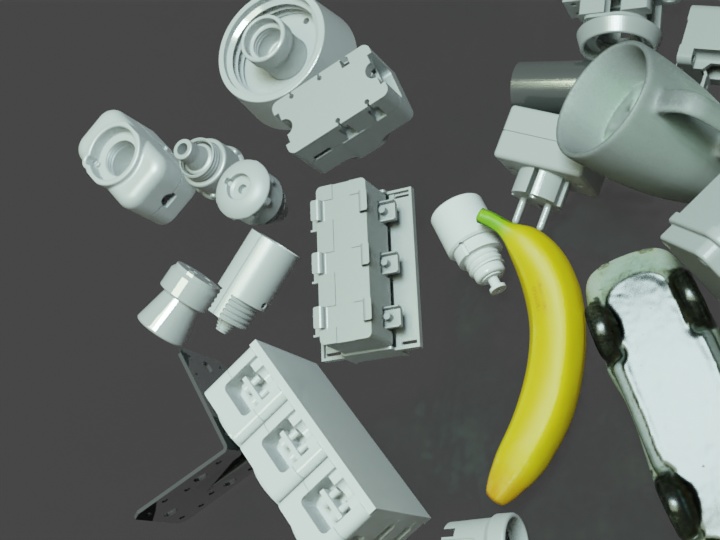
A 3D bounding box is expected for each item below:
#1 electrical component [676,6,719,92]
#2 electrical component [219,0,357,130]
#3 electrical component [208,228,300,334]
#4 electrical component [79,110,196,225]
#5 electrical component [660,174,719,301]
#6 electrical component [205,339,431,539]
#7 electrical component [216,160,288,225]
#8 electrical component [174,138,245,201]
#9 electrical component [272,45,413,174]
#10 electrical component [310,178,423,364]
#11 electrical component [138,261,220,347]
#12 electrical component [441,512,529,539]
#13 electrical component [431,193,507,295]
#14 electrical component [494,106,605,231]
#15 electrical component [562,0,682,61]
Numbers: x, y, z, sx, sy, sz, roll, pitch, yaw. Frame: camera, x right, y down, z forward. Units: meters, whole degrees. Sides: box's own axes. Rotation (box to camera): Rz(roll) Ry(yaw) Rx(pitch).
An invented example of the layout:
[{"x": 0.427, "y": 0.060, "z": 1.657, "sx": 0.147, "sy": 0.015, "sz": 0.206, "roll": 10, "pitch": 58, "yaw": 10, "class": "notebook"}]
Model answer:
[{"x": 0.246, "y": -0.147, "z": 0.709, "sx": 0.064, "sy": 0.042, "sz": 0.081, "roll": 13, "pitch": 81, "yaw": 32, "class": "electrical component"}, {"x": -0.064, "y": -0.174, "z": 0.868, "sx": 0.108, "sy": 0.060, "sz": 0.108, "roll": -8, "pitch": 71, "yaw": 26, "class": "electrical component"}, {"x": -0.086, "y": 0.013, "z": 0.833, "sx": 0.043, "sy": 0.043, "sz": 0.081, "roll": 32, "pitch": 91, "yaw": 31, "class": "electrical component"}, {"x": -0.191, "y": -0.089, "z": 0.910, "sx": 0.053, "sy": 0.059, "sz": 0.095, "roll": -49, "pitch": 59, "yaw": 6, "class": "electrical component"}, {"x": 0.238, "y": 0.001, "z": 0.621, "sx": 0.113, "sy": 0.078, "sz": 0.057, "roll": 44, "pitch": 95, "yaw": -10, "class": "electrical component"}, {"x": -0.033, "y": 0.130, "z": 0.742, "sx": 0.062, "sy": 0.089, "sz": 0.150, "roll": -45, "pitch": 60, "yaw": 9, "class": "electrical component"}, {"x": -0.079, "y": -0.055, "z": 0.839, "sx": 0.048, "sy": 0.062, "sz": 0.048, "roll": -8, "pitch": 71, "yaw": 25, "class": "electrical component"}, {"x": -0.126, "y": -0.087, "z": 0.874, "sx": 0.048, "sy": 0.062, "sz": 0.048, "roll": -8, "pitch": 71, "yaw": 25, "class": "electrical component"}, {"x": -0.011, "y": -0.120, "z": 0.827, "sx": 0.089, "sy": 0.056, "sz": 0.050, "roll": -30, "pitch": 63, "yaw": 16, "class": "electrical component"}, {"x": 0.000, "y": 0.000, "z": 0.780, "sx": 0.079, "sy": 0.063, "sz": 0.121, "roll": -11, "pitch": 70, "yaw": 24, "class": "electrical component"}, {"x": -0.144, "y": 0.027, "z": 0.858, "sx": 0.045, "sy": 0.045, "sz": 0.055, "roll": 36, "pitch": 92, "yaw": 31, "class": "electrical component"}, {"x": 0.081, "y": 0.179, "z": 0.697, "sx": 0.046, "sy": 0.040, "sz": 0.040, "roll": -12, "pitch": 69, "yaw": 30, "class": "electrical component"}, {"x": 0.081, "y": -0.018, "z": 0.757, "sx": 0.040, "sy": 0.040, "sz": 0.078, "roll": -33, "pitch": 63, "yaw": 15, "class": "electrical component"}, {"x": 0.128, "y": -0.065, "z": 0.742, "sx": 0.066, "sy": 0.047, "sz": 0.076, "roll": 18, "pitch": 84, "yaw": 31, "class": "electrical component"}, {"x": 0.181, "y": -0.177, "z": 0.744, "sx": 0.078, "sy": 0.058, "sz": 0.057, "roll": 0, "pitch": 72, "yaw": 28, "class": "electrical component"}]
